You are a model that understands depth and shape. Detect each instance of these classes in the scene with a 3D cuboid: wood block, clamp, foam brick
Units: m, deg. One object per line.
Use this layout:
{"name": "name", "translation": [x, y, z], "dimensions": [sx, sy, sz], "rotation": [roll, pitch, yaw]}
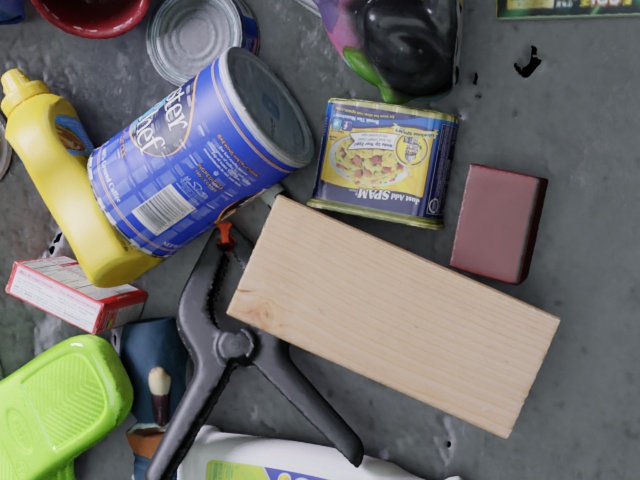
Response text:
{"name": "wood block", "translation": [0.050, 0.052, 0.752], "dimensions": [0.206, 0.090, 0.091], "rotation": [24, 90, 4]}
{"name": "clamp", "translation": [-0.050, 0.088, 0.813], "dimensions": [0.164, 0.036, 0.210], "rotation": [-3, 72, 6]}
{"name": "foam brick", "translation": [0.129, -0.012, 0.767], "dimensions": [0.051, 0.053, 0.078], "rotation": [13, 96, 17]}

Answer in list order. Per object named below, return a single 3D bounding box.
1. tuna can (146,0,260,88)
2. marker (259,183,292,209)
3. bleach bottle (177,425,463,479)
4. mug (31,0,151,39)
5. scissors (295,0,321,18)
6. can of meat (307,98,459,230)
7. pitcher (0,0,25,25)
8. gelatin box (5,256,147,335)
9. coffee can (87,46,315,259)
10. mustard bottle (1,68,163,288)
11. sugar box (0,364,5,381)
{"name": "tuna can", "translation": [-0.093, -0.159, 0.842], "dimensions": [0.086, 0.033, 0.086], "rotation": [1, 94, 19]}
{"name": "marker", "translation": [-0.005, 0.001, 0.830], "dimensions": [0.020, 0.020, 0.121], "rotation": [-43, 80, 16]}
{"name": "bleach bottle", "translation": [0.018, 0.200, 0.814], "dimensions": [0.251, 0.068, 0.102], "rotation": [1, 90, 16]}
{"name": "mug", "translation": [-0.167, -0.224, 0.818], "dimensions": [0.093, 0.081, 0.117], "rotation": [23, 132, -24]}
{"name": "scissors", "translation": [-0.036, -0.229, 0.828], "dimensions": [0.202, 0.016, 0.096], "rotation": [22, 100, 16]}
{"name": "can of meat", "translation": [0.048, -0.057, 0.790], "dimensions": [0.102, 0.057, 0.084], "rotation": [11, 95, 18]}
{"name": "pitcher", "translation": [-0.306, -0.300, 0.865], "dimensions": [0.149, 0.145, 0.243], "rotation": [4, 91, 6]}
{"name": "gelatin box", "translation": [-0.198, 0.044, 0.869], "dimensions": [0.089, 0.073, 0.030], "rotation": [22, 100, 16]}
{"name": "coffee can", "translation": [-0.089, -0.064, 0.805], "dimensions": [0.140, 0.102, 0.103], "rotation": [-33, 83, 22]}
{"name": "mustard bottle", "translation": [-0.199, -0.055, 0.850], "dimensions": [0.058, 0.096, 0.191], "rotation": [-33, 82, 8]}
{"name": "sugar box", "translation": [-0.373, 0.108, 0.946], "dimensions": [0.176, 0.048, 0.093], "rotation": [-17, 87, 20]}
